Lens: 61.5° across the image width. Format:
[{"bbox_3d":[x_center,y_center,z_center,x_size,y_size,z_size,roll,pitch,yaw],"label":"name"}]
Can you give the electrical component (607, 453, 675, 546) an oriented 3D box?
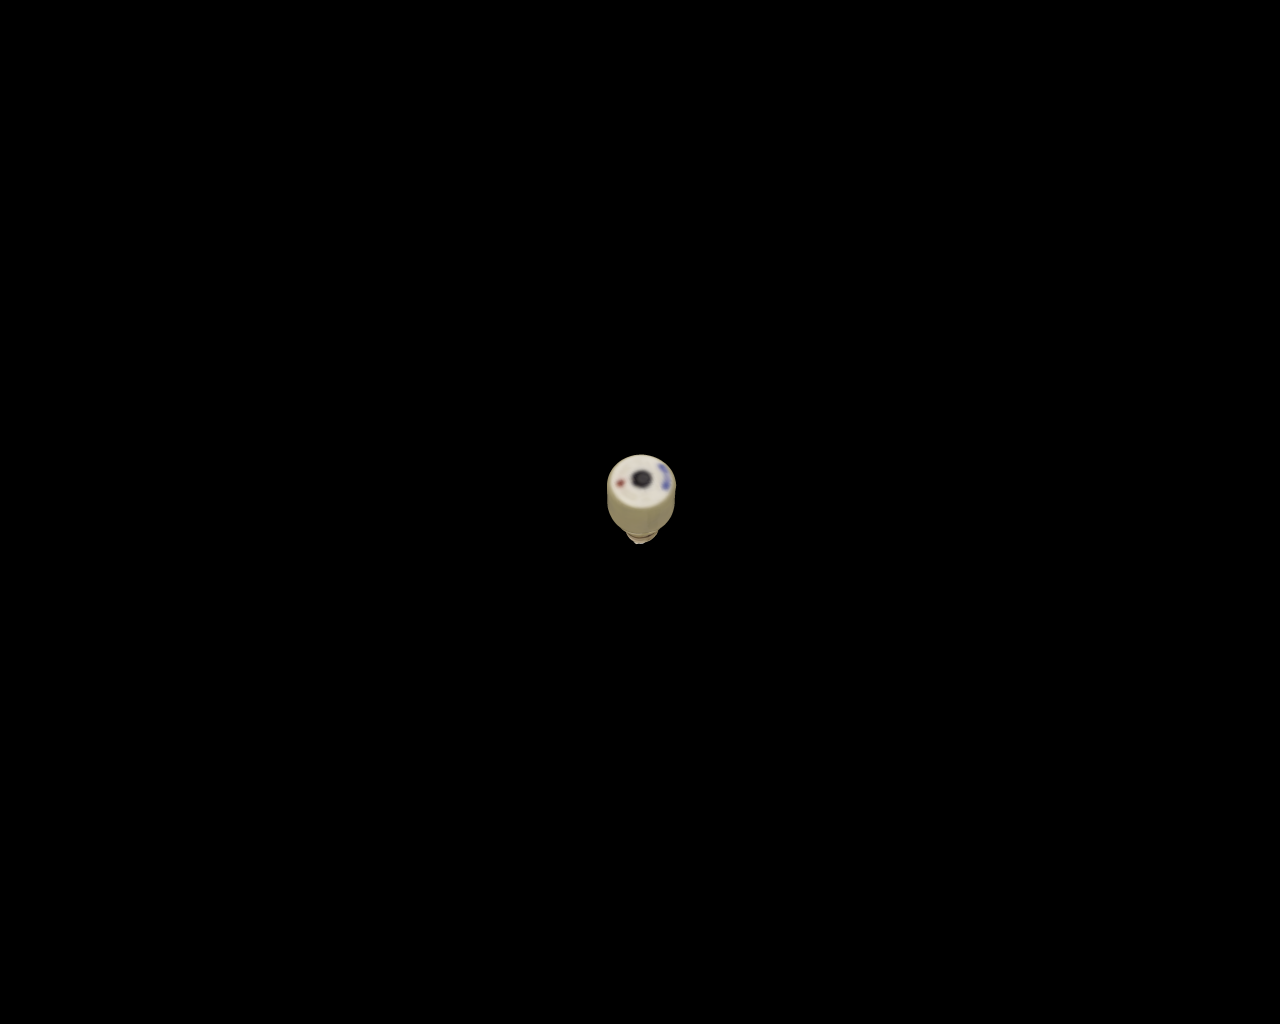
[{"bbox_3d":[0.001,-0.003,0.650,0.040,0.040,0.078,0,-29,0],"label":"electrical component"}]
